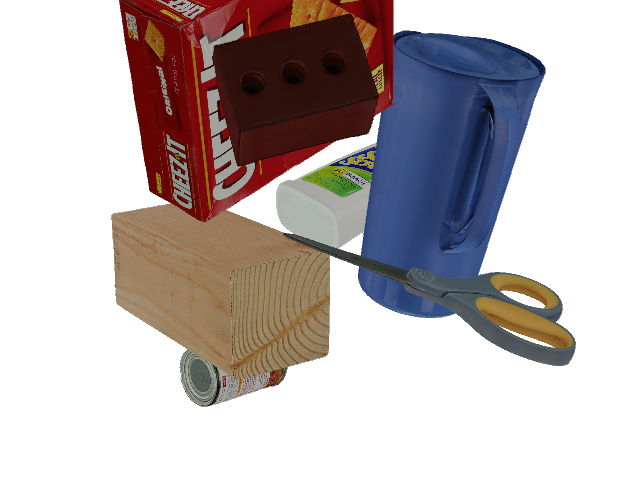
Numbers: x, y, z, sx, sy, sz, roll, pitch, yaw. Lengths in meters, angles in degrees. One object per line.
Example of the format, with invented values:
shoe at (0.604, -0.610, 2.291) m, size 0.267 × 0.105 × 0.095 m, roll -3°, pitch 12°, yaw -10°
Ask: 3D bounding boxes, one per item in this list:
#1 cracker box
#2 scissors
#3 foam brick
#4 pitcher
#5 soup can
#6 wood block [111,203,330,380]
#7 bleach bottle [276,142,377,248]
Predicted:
cracker box at (-0.035, -0.135, 0.789) m, size 0.072 × 0.164 × 0.213 m, roll 29°, pitch 49°, yaw 33°
scissors at (0.081, 0.025, 0.721) m, size 0.202 × 0.016 × 0.096 m, roll 27°, pitch 29°, yaw 15°
foam brick at (-0.015, -0.080, 0.574) m, size 0.078 × 0.053 × 0.051 m, roll -15°, pitch -14°, yaw -6°
pitcher at (0.108, -0.052, 0.940) m, size 0.145 × 0.243 × 0.149 m, roll 21°, pitch 28°, yaw 22°
soup can at (-0.096, 0.140, 1.180) m, size 0.102 × 0.068 × 0.069 m, roll -11°, pitch 8°, yaw -44°
wood block at (-0.088, 0.034, 0.887) m, size 0.090 × 0.090 × 0.206 m, roll -11°, pitch 19°, yaw -34°
bleach bottle at (0.069, -0.079, 1.281) m, size 0.103 × 0.068 × 0.250 m, roll 28°, pitch 45°, yaw 34°
